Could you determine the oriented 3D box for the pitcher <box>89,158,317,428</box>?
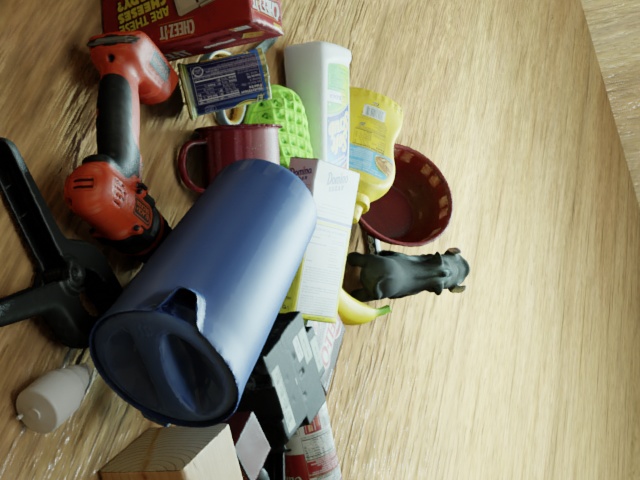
[{"bbox_3d":[-0.093,0.043,0.947,0.145,0.149,0.242,57,38,-25],"label":"pitcher"}]

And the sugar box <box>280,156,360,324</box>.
[{"bbox_3d":[-0.008,0.001,1.193,0.093,0.048,0.176,15,82,-56],"label":"sugar box"}]

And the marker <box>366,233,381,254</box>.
[{"bbox_3d":[0.076,0.007,1.507,0.020,0.020,0.121,-10,93,-64],"label":"marker"}]

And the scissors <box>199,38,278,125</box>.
[{"bbox_3d":[-0.083,-0.185,1.228,0.201,0.016,0.096,-30,112,-62],"label":"scissors"}]

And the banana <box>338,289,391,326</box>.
[{"bbox_3d":[0.017,0.053,1.332,0.069,0.037,0.197,-49,132,-12],"label":"banana"}]

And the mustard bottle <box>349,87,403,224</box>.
[{"bbox_3d":[0.054,-0.107,1.416,0.096,0.058,0.191,20,59,-18],"label":"mustard bottle"}]

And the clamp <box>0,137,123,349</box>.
[{"bbox_3d":[-0.217,0.021,0.876,0.209,0.036,0.164,40,42,-59],"label":"clamp"}]

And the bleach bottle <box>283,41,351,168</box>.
[{"bbox_3d":[0.003,-0.117,1.340,0.102,0.068,0.251,-2,88,-65],"label":"bleach bottle"}]

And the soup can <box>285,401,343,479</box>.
[{"bbox_3d":[-0.017,0.231,1.203,0.068,0.069,0.102,-29,109,-63],"label":"soup can"}]

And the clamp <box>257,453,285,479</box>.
[{"bbox_3d":[-0.054,0.287,1.124,0.120,0.039,0.171,-30,114,-73],"label":"clamp"}]

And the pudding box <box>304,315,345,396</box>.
[{"bbox_3d":[-0.010,0.117,1.278,0.090,0.039,0.113,63,32,-35],"label":"pudding box"}]

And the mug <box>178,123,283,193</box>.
[{"bbox_3d":[-0.093,-0.077,1.112,0.117,0.093,0.081,-4,93,-34],"label":"mug"}]

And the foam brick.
[{"bbox_3d":[-0.098,0.202,1.032,0.053,0.078,0.051,-62,139,-48],"label":"foam brick"}]

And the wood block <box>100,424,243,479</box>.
[{"bbox_3d":[-0.114,0.281,0.963,0.090,0.090,0.206,-36,116,-61],"label":"wood block"}]

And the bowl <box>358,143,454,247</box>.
[{"bbox_3d":[0.101,-0.052,1.476,0.162,0.055,0.162,9,61,-18],"label":"bowl"}]

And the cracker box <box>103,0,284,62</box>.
[{"bbox_3d":[-0.123,-0.284,0.998,0.072,0.164,0.214,4,80,-62],"label":"cracker box"}]

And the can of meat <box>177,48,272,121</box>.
[{"bbox_3d":[-0.096,-0.158,1.069,0.102,0.084,0.057,-135,-148,-79],"label":"can of meat"}]

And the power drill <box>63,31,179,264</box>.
[{"bbox_3d":[-0.167,-0.079,0.967,0.184,0.057,0.187,56,32,-67],"label":"power drill"}]
